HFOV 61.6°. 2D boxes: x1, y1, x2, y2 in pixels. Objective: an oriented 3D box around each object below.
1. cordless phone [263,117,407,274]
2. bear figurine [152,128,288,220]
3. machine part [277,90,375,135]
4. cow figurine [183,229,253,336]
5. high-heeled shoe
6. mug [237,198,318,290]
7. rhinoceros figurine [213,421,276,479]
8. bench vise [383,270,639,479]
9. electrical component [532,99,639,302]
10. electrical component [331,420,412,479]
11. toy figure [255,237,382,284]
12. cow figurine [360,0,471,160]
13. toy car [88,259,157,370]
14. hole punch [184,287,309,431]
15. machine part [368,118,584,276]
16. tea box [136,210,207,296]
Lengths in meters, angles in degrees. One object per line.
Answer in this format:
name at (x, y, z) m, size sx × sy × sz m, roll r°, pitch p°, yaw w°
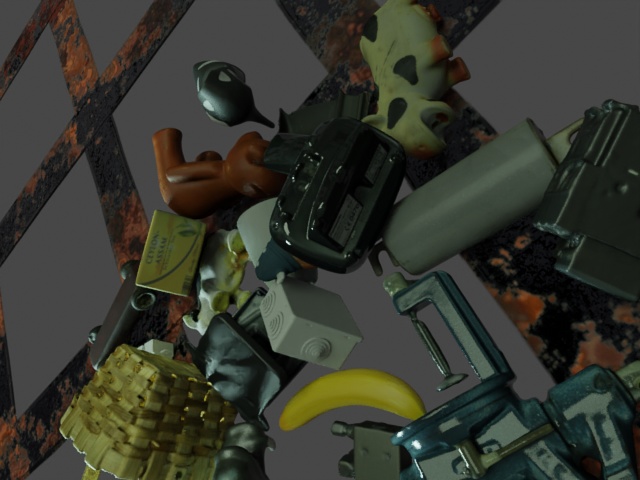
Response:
cordless phone at (-0.016, -0.055, 0.550) m, size 0.184 × 0.088 × 0.146 m, roll 16°, pitch 77°, yaw 46°
bear figurine at (-0.124, -0.103, 0.718) m, size 0.196 × 0.120 × 0.132 m, roll -21°, pitch 62°, yaw 31°
machine part at (0.004, -0.143, 0.678) m, size 0.139 × 0.039 × 0.084 m, roll 4°, pitch 86°, yaw 38°
cow figurine at (-0.137, 0.068, 0.714) m, size 0.098 × 0.068 × 0.167 m, roll 9°, pitch 80°, yaw 45°
high-heeled shoe at (-0.161, -0.221, 0.760) m, size 0.249 × 0.145 × 0.086 m, roll 39°, pitch 102°, yaw 37°
mug at (-0.035, 0.007, 0.649) m, size 0.110 × 0.080 × 0.107 m, roll -27°, pitch 73°, yaw 20°
rhinoceros figurine at (-0.081, 0.294, 0.584) m, size 0.073 × 0.112 × 0.190 m, roll -21°, pitch 54°, yaw 18°
bench vise at (0.138, 0.116, 0.449) m, size 0.223 × 0.128 × 0.241 m, roll -41°, pitch 63°, yaw 24°
electrical component at (0.238, -0.024, 0.412) m, size 0.115 × 0.058 × 0.134 m, roll 23°, pitch 93°, yaw 5°
electrical component at (0.062, 0.216, 0.525) m, size 0.102 × 0.045 × 0.078 m, roll -10°, pitch 80°, yaw 35°
toy figure at (-0.001, -0.001, 0.583) m, size 0.057 × 0.154 × 0.064 m, roll 68°, pitch 165°, yaw 2°
cow figurine at (0.091, -0.170, 0.584) m, size 0.127 × 0.085 × 0.195 m, roll -31°, pitch 57°, yaw 31°
toy car at (-0.308, 0.122, 0.847) m, size 0.202 × 0.053 × 0.089 m, roll -59°, pitch 40°, yaw 15°
hole punch at (-0.076, 0.132, 0.628) m, size 0.142 × 0.092 × 0.115 m, roll 42°, pitch 128°, yaw 8°
machine part at (0.143, -0.037, 0.512) m, size 0.243 × 0.079 × 0.079 m, roll -33°, pitch 60°, yaw 29°
tea box at (-0.199, 0.018, 0.724) m, size 0.170 × 0.068 × 0.098 m, roll 170°, pitch 115°, yaw -74°
